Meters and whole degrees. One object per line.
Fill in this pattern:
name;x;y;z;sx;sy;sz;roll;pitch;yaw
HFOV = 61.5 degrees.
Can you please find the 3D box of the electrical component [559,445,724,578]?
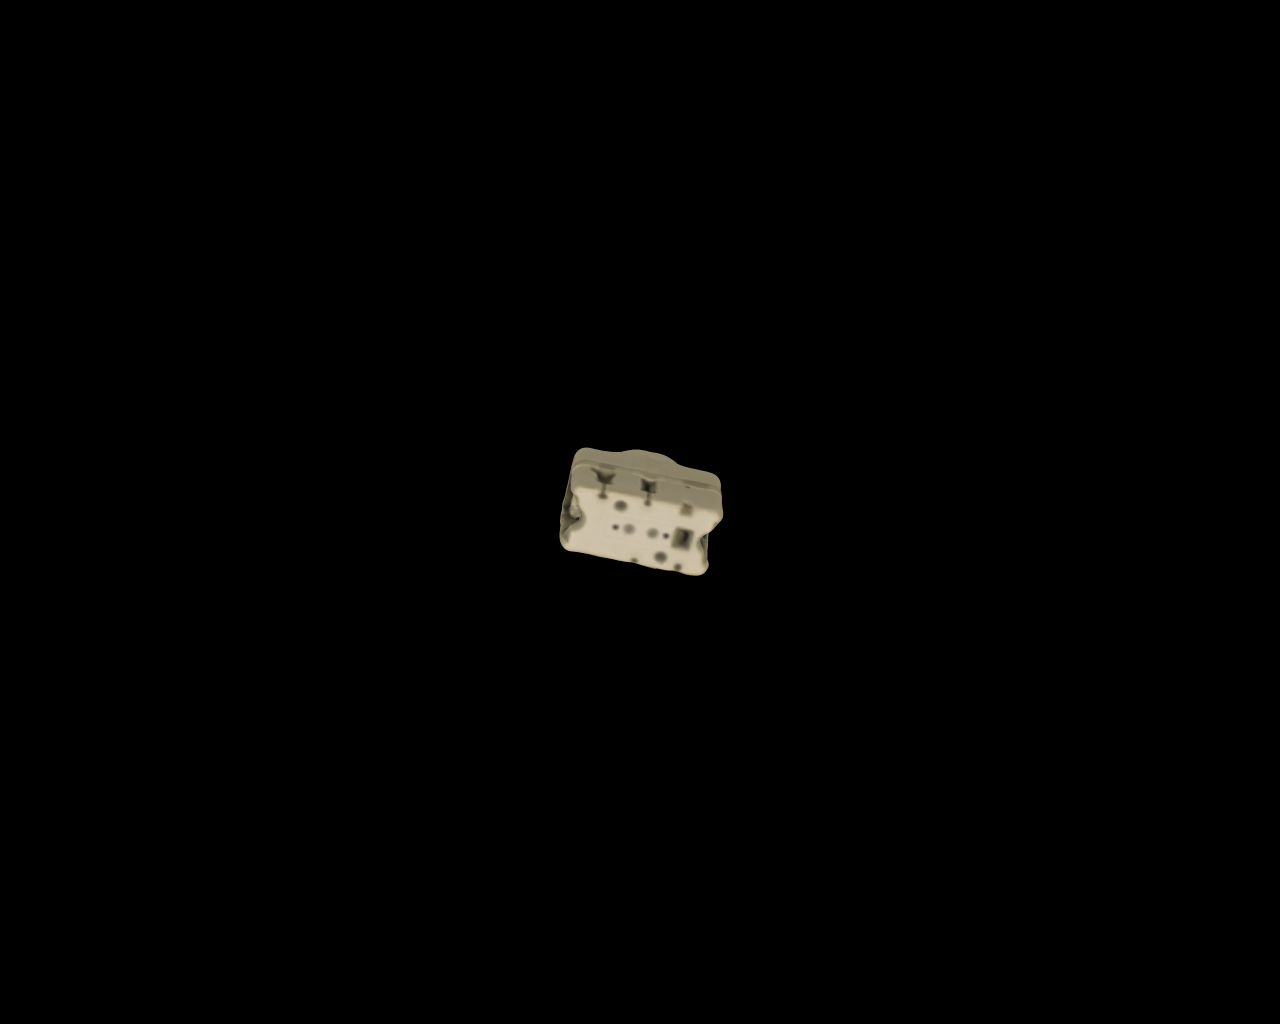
electrical component;0.001;-0.003;0.650;0.089;0.050;0.056;11;30;-7
